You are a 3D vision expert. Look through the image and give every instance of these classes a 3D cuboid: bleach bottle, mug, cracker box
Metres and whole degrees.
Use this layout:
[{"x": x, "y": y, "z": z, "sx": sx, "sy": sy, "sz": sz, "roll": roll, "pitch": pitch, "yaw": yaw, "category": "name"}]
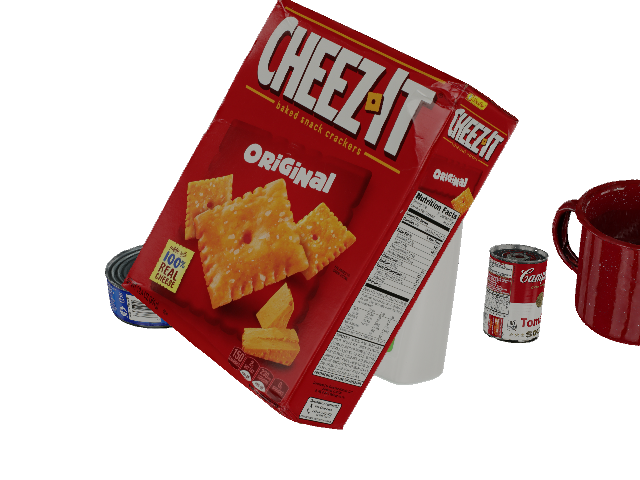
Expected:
[{"x": 0.071, "y": -0.013, "z": 0.884, "sx": 0.067, "sy": 0.251, "sz": 0.103, "roll": -7, "pitch": 22, "yaw": -38, "category": "bleach bottle"}, {"x": 0.206, "y": 0.012, "z": 0.721, "sx": 0.093, "sy": 0.081, "sz": 0.117, "roll": -29, "pitch": 40, "yaw": -36, "category": "mug"}, {"x": -0.008, "y": -0.020, "z": 0.647, "sx": 0.164, "sy": 0.214, "sz": 0.072, "roll": 34, "pitch": 8, "yaw": 38, "category": "cracker box"}]

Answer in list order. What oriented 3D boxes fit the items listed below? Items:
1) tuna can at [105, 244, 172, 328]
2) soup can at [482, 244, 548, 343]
[{"x": -0.119, "y": 0.033, "z": 0.815, "sx": 0.086, "sy": 0.034, "sz": 0.086, "roll": -2, "pitch": 25, "yaw": 1, "category": "tuna can"}, {"x": 0.229, "y": 0.062, "z": 1.261, "sx": 0.068, "sy": 0.102, "sz": 0.068, "roll": 3, "pitch": 16, "yaw": -1, "category": "soup can"}]
